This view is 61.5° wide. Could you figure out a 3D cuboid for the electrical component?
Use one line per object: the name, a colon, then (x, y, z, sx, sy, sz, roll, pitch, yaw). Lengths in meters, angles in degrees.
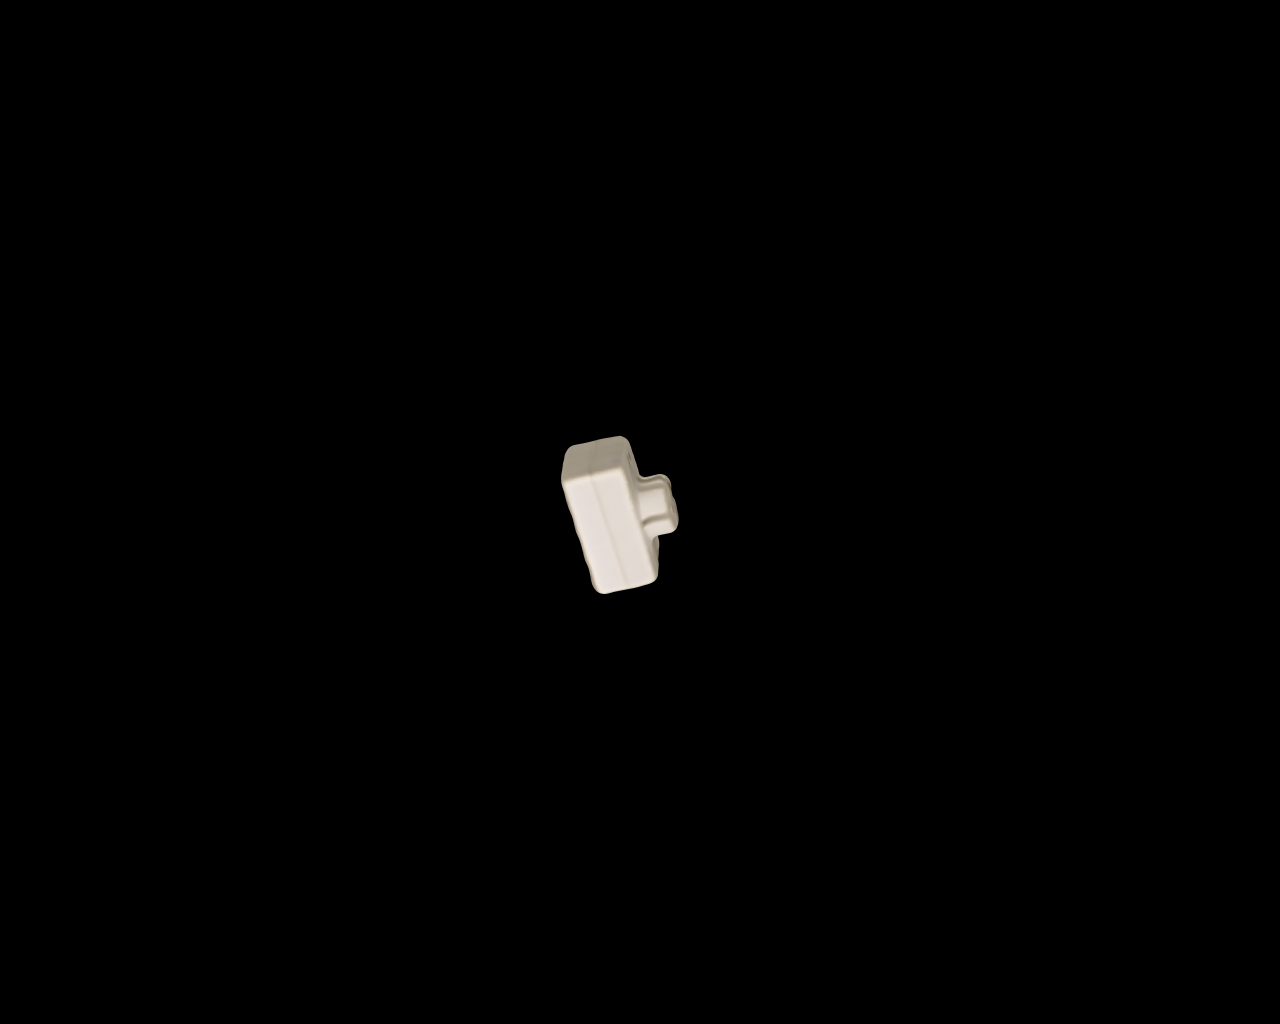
electrical component: (0.001, -0.003, 0.650, 0.076, 0.083, 0.047, -13, 28, 7)
